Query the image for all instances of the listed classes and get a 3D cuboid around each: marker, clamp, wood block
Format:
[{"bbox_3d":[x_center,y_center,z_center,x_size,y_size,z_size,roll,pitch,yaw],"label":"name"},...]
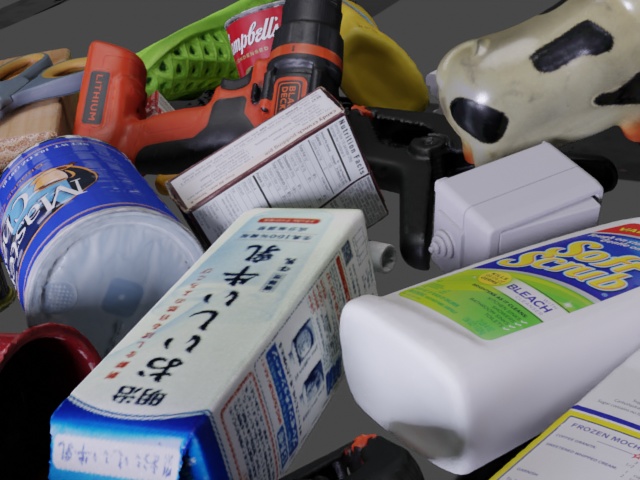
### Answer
[{"bbox_3d":[-0.005,0.001,0.692,0.121,0.020,0.020,13,35,37],"label":"marker"},{"bbox_3d":[0.074,-0.048,0.741,0.164,0.036,0.210,-25,34,-28],"label":"clamp"},{"bbox_3d":[-0.232,-0.071,0.826,0.090,0.091,0.206,-12,28,-5],"label":"wood block"},{"bbox_3d":[0.002,0.110,0.400,0.120,0.039,0.171,-12,7,32],"label":"clamp"}]

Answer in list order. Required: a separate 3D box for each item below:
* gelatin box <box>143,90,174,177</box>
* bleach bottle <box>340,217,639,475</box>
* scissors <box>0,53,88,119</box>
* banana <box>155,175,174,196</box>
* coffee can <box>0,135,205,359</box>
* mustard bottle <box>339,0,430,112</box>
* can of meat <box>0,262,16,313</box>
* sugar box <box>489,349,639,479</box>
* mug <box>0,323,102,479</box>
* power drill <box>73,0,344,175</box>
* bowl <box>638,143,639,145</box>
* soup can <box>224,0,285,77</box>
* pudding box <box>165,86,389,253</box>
[{"bbox_3d":[-0.148,-0.075,0.842,0.073,0.030,0.089,-36,25,9],"label":"gelatin box"},{"bbox_3d":[0.140,0.029,0.546,0.250,0.068,0.103,-21,29,-26],"label":"bleach bottle"},{"bbox_3d":[-0.209,-0.097,0.750,0.096,0.016,0.201,-6,27,3],"label":"scissors"},{"bbox_3d":[-0.078,-0.090,0.878,0.070,0.037,0.197,-33,16,23],"label":"banana"},{"bbox_3d":[-0.134,0.006,0.633,0.102,0.103,0.140,-19,28,-17],"label":"coffee can"},{"bbox_3d":[0.031,-0.164,0.918,0.058,0.096,0.192,-45,25,11],"label":"mustard bottle"},{"bbox_3d":[-0.250,0.018,0.668,0.058,0.084,0.101,11,33,33],"label":"can of meat"},{"bbox_3d":[0.123,0.107,0.419,0.175,0.048,0.093,-27,29,-35],"label":"sugar box"},{"bbox_3d":[-0.161,0.096,0.502,0.082,0.093,0.117,-1,64,27],"label":"mug"},{"bbox_3d":[-0.075,-0.107,0.751,0.188,0.057,0.184,-1,69,21],"label":"power drill"},{"bbox_3d":[0.277,-0.074,0.703,0.162,0.055,0.162,-8,27,4],"label":"bowl"},{"bbox_3d":[-0.029,-0.129,0.841,0.068,0.102,0.068,-16,-1,0],"label":"soup can"},{"bbox_3d":[-0.023,-0.025,0.642,0.113,0.090,0.039,-34,42,-8],"label":"pudding box"}]
